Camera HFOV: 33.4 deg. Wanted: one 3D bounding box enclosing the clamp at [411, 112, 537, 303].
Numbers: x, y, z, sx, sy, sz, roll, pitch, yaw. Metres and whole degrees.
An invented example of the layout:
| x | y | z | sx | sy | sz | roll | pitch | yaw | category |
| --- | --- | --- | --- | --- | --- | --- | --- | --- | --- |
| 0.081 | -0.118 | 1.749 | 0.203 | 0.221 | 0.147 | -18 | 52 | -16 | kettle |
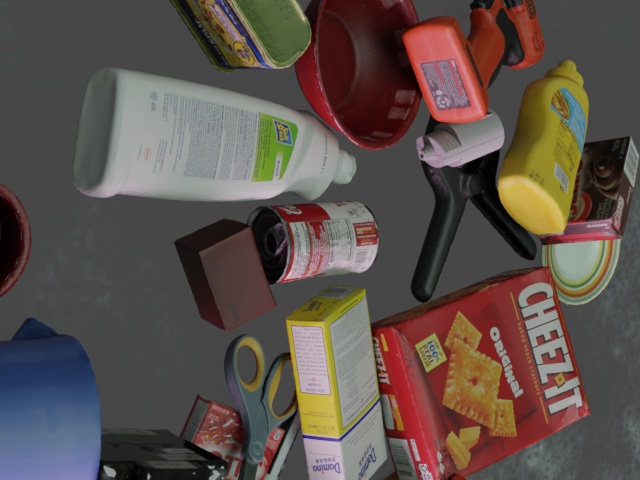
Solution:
| x | y | z | sx | sy | sz | roll | pitch | yaw | category |
| --- | --- | --- | --- | --- | --- | --- | --- | --- | --- |
| 0.152 | -0.053 | 1.063 | 0.164 | 0.036 | 0.210 | -10 | 101 | -35 | clamp |

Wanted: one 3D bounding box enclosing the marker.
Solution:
| x | y | z | sx | sy | sz | roll | pitch | yaw | category |
| --- | --- | --- | --- | --- | --- | --- | --- | --- | --- |
| -0.038 | 0.197 | 0.977 | 0.020 | 0.020 | 0.121 | 30 | 80 | -36 | marker |

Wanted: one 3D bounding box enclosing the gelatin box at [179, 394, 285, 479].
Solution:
| x | y | z | sx | sy | sz | roll | pitch | yaw | category |
| --- | --- | --- | --- | --- | --- | --- | --- | --- | --- |
| -0.082 | 0.185 | 0.936 | 0.089 | 0.030 | 0.073 | 30 | 80 | -36 | gelatin box |

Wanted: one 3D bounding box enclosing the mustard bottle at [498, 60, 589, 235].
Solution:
| x | y | z | sx | sy | sz | roll | pitch | yaw | category |
| --- | --- | --- | --- | --- | --- | --- | --- | --- | --- |
| 0.234 | -0.107 | 1.083 | 0.096 | 0.058 | 0.191 | 45 | 53 | -37 | mustard bottle |

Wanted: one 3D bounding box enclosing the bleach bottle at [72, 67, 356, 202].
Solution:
| x | y | z | sx | sy | sz | roll | pitch | yaw | category |
| --- | --- | --- | --- | --- | --- | --- | --- | --- | --- |
| -0.073 | -0.070 | 0.880 | 0.250 | 0.068 | 0.102 | 8 | 92 | -39 | bleach bottle |

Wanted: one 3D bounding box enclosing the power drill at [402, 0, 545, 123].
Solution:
| x | y | z | sx | sy | sz | roll | pitch | yaw | category |
| --- | --- | --- | --- | --- | --- | --- | --- | --- | --- |
| 0.144 | -0.211 | 0.987 | 0.187 | 0.057 | 0.184 | -52 | 127 | -40 | power drill |

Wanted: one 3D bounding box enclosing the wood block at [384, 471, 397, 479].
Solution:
| x | y | z | sx | sy | sz | roll | pitch | yaw | category |
| --- | --- | --- | --- | --- | --- | --- | --- | --- | --- |
| 0.041 | 0.317 | 1.012 | 0.205 | 0.091 | 0.090 | -28 | 114 | -30 | wood block |

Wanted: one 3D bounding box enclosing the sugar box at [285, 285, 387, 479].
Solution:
| x | y | z | sx | sy | sz | roll | pitch | yaw | category |
| --- | --- | --- | --- | --- | --- | --- | --- | --- | --- |
| 0.017 | 0.139 | 0.974 | 0.093 | 0.048 | 0.176 | -32 | 120 | -58 | sugar box |

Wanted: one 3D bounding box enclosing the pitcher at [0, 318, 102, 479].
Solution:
| x | y | z | sx | sy | sz | roll | pitch | yaw | category |
| --- | --- | --- | --- | --- | --- | --- | --- | --- | --- |
| -0.278 | 0.144 | 0.720 | 0.242 | 0.149 | 0.145 | 0 | 111 | -33 | pitcher |

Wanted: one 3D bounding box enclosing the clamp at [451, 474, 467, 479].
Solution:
| x | y | z | sx | sy | sz | roll | pitch | yaw | category |
| --- | --- | --- | --- | --- | --- | --- | --- | --- | --- |
| 0.117 | 0.305 | 0.985 | 0.120 | 0.039 | 0.171 | -15 | 108 | -39 | clamp |

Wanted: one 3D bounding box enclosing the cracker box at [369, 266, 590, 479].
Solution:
| x | y | z | sx | sy | sz | roll | pitch | yaw | category |
| --- | --- | --- | --- | --- | --- | --- | --- | --- | --- |
| 0.156 | 0.132 | 1.055 | 0.213 | 0.072 | 0.164 | -17 | 93 | -31 | cracker box |

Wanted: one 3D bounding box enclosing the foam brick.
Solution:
| x | y | z | sx | sy | sz | roll | pitch | yaw | category |
| --- | --- | --- | --- | --- | --- | --- | --- | --- | --- |
| -0.080 | 0.028 | 0.896 | 0.052 | 0.051 | 0.078 | -26 | 113 | -24 | foam brick |

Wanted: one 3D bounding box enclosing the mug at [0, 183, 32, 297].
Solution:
| x | y | z | sx | sy | sz | roll | pitch | yaw | category |
| --- | --- | --- | --- | --- | --- | --- | --- | --- | --- |
| -0.262 | 0.008 | 0.741 | 0.093 | 0.082 | 0.117 | 9 | 92 | -37 | mug |

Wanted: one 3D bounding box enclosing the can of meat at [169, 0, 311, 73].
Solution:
| x | y | z | sx | sy | sz | roll | pitch | yaw | category |
| --- | --- | --- | --- | --- | --- | --- | --- | --- | --- |
| -0.064 | -0.184 | 0.853 | 0.057 | 0.084 | 0.102 | -46 | 121 | -21 | can of meat |

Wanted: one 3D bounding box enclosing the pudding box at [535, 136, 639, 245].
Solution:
| x | y | z | sx | sy | sz | roll | pitch | yaw | category |
| --- | --- | --- | --- | --- | --- | --- | --- | --- | --- |
| 0.276 | -0.050 | 1.104 | 0.039 | 0.090 | 0.113 | 50 | 50 | -36 | pudding box |

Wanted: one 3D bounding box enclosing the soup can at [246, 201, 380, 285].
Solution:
| x | y | z | sx | sy | sz | roll | pitch | yaw | category |
| --- | --- | --- | --- | --- | --- | --- | --- | --- | --- |
| -0.006 | 0.001 | 0.937 | 0.102 | 0.069 | 0.068 | -5 | 101 | -36 | soup can |

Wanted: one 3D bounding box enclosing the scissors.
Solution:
| x | y | z | sx | sy | sz | roll | pitch | yaw | category |
| --- | --- | --- | --- | --- | --- | --- | --- | --- | --- |
| -0.067 | 0.162 | 0.905 | 0.096 | 0.016 | 0.201 | 48 | 44 | -19 | scissors |

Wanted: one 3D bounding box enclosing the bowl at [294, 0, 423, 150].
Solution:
| x | y | z | sx | sy | sz | roll | pitch | yaw | category |
| --- | --- | --- | --- | --- | --- | --- | --- | --- | --- |
| 0.026 | -0.158 | 0.928 | 0.161 | 0.055 | 0.162 | -3 | 93 | -51 | bowl |
